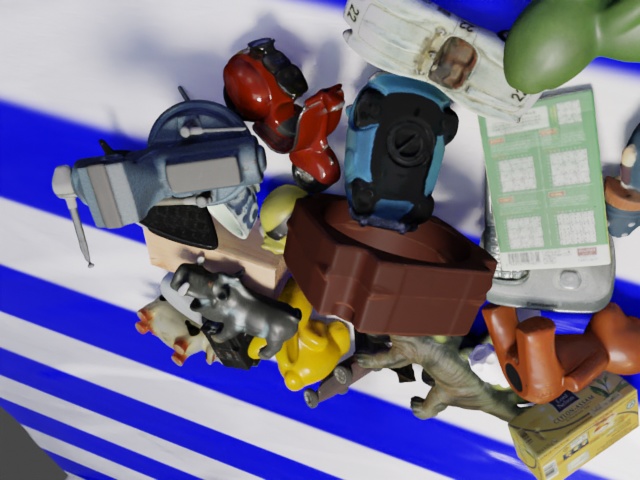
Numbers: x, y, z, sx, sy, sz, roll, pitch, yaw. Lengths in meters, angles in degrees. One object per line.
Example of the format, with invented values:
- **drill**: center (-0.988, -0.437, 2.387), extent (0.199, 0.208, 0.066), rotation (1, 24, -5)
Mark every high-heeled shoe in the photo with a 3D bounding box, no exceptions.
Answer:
- **high-heeled shoe**: center (-0.223, -0.048, 0.745), extent (0.249, 0.086, 0.145), rotation (43, 165, 15)

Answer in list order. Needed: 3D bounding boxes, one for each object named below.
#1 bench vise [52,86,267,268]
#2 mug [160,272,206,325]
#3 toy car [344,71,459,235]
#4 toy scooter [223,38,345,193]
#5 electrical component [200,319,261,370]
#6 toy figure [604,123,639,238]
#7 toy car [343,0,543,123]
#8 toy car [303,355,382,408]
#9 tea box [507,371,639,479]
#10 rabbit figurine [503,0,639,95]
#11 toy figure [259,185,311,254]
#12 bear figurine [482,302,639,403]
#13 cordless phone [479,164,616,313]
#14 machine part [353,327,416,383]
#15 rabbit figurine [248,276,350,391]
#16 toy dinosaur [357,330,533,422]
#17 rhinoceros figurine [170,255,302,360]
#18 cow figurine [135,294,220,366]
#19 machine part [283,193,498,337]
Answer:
- **bench vise**: center (-0.166, -0.089, 0.604), extent (0.224, 0.241, 0.128), rotation (-18, 114, 7)
- **mug**: center (-0.229, 0.088, 0.944), extent (0.107, 0.081, 0.109), rotation (22, 146, 18)
- **toy car**: center (0.075, -0.090, 0.578), extent (0.109, 0.161, 0.103), rotation (8, -177, -12)
- **toy scooter**: center (-0.030, -0.143, 0.564), extent (0.184, 0.075, 0.135), rotation (52, 154, 4)
- **electrical component**: center (-0.136, 0.158, 0.943), extent (0.058, 0.115, 0.134), rotation (2, 134, 31)
- **toy figure**: center (0.319, -0.063, 0.527), extent (0.064, 0.058, 0.154), rotation (20, 145, 16)
- **toy car**: center (0.116, -0.178, 0.507), extent (0.202, 0.056, 0.073), rotation (25, 139, 0)
- **toy car**: center (0.037, 0.251, 0.979), extent (0.053, 0.089, 0.202), rotation (61, 143, 17)
- **tea box**: center (0.362, 0.262, 0.765), extent (0.068, 0.170, 0.098), rotation (49, 167, 54)
- **rabbit figurine**: center (0.224, -0.169, 0.405), extent (0.170, 0.121, 0.158), rotation (-8, 118, 21)
- **toy figure**: center (0.000, -0.005, 0.732), extent (0.180, 0.082, 0.089), rotation (35, 120, 0)
- **bear figurine**: center (0.318, 0.118, 0.649), extent (0.196, 0.120, 0.131), rotation (-19, 103, -4)
- **cordless phone**: center (0.252, -0.013, 0.602), extent (0.147, 0.089, 0.184), rotation (3, 121, 24)
- **machine part**: center (0.105, 0.194, 0.897), extent (0.039, 0.084, 0.138), rotation (-39, 119, 23)
- **rabbit figurine**: center (-0.045, 0.146, 0.879), extent (0.122, 0.162, 0.173), rotation (10, 120, 35)
- **toy dinosaur**: center (0.222, 0.205, 0.823), extent (0.471, 0.105, 0.198), rotation (37, 135, -23)
- **rhinoceros figurine**: center (-0.121, 0.093, 0.760), extent (0.190, 0.073, 0.112), rotation (26, 140, 0)
- **cow figurine**: center (-0.236, 0.170, 1.018), extent (0.195, 0.127, 0.085), rotation (34, 140, 12)
- **machine part**: center (0.072, 0.023, 0.600), extent (0.201, 0.202, 0.087), rotation (6, 110, -24)
